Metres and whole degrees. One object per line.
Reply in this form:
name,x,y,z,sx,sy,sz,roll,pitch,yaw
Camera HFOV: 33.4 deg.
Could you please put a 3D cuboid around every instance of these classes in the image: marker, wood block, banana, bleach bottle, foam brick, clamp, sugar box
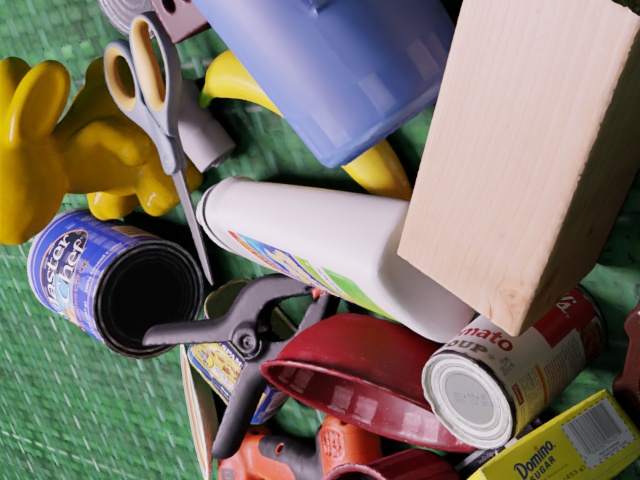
marker,0.127,0.150,0.760,0.020,0.020,0.121,48,142,11
wood block,0.119,-0.062,0.560,0.091,0.090,0.206,36,139,25
banana,-0.013,-0.088,0.734,0.198,0.037,0.069,32,152,30
bleach bottle,-0.005,0.001,0.755,0.102,0.068,0.251,39,165,-36
foam brick,-0.074,-0.175,0.720,0.078,0.051,0.053,-19,102,52
clamp,-0.048,0.090,0.823,0.172,0.039,0.120,-30,85,21
sugar box,0.126,0.151,0.657,0.048,0.093,0.176,58,164,15

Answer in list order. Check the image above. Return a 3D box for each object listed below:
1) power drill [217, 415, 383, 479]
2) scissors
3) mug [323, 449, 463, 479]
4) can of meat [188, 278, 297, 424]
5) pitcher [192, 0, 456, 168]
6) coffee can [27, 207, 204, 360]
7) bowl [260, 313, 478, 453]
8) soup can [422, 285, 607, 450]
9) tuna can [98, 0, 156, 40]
power drill,-0.008,0.230,0.903,0.188,0.057,0.184,-7,88,49
scissors,-0.121,-0.068,0.796,0.096,0.016,0.202,11,114,47
mug,0.060,0.211,0.776,0.093,0.081,0.117,-33,72,39
can of meat,-0.060,0.097,0.898,0.102,0.057,0.084,47,144,13
pitcher,-0.021,-0.165,0.601,0.243,0.149,0.145,54,136,-2
coffee can,-0.179,0.035,0.927,0.141,0.102,0.103,20,130,51
bowl,0.042,0.095,0.751,0.162,0.055,0.162,19,161,6
soup can,0.118,0.072,0.648,0.069,0.102,0.068,28,134,33
tuna can,-0.131,-0.191,0.786,0.086,0.033,0.086,27,134,32
